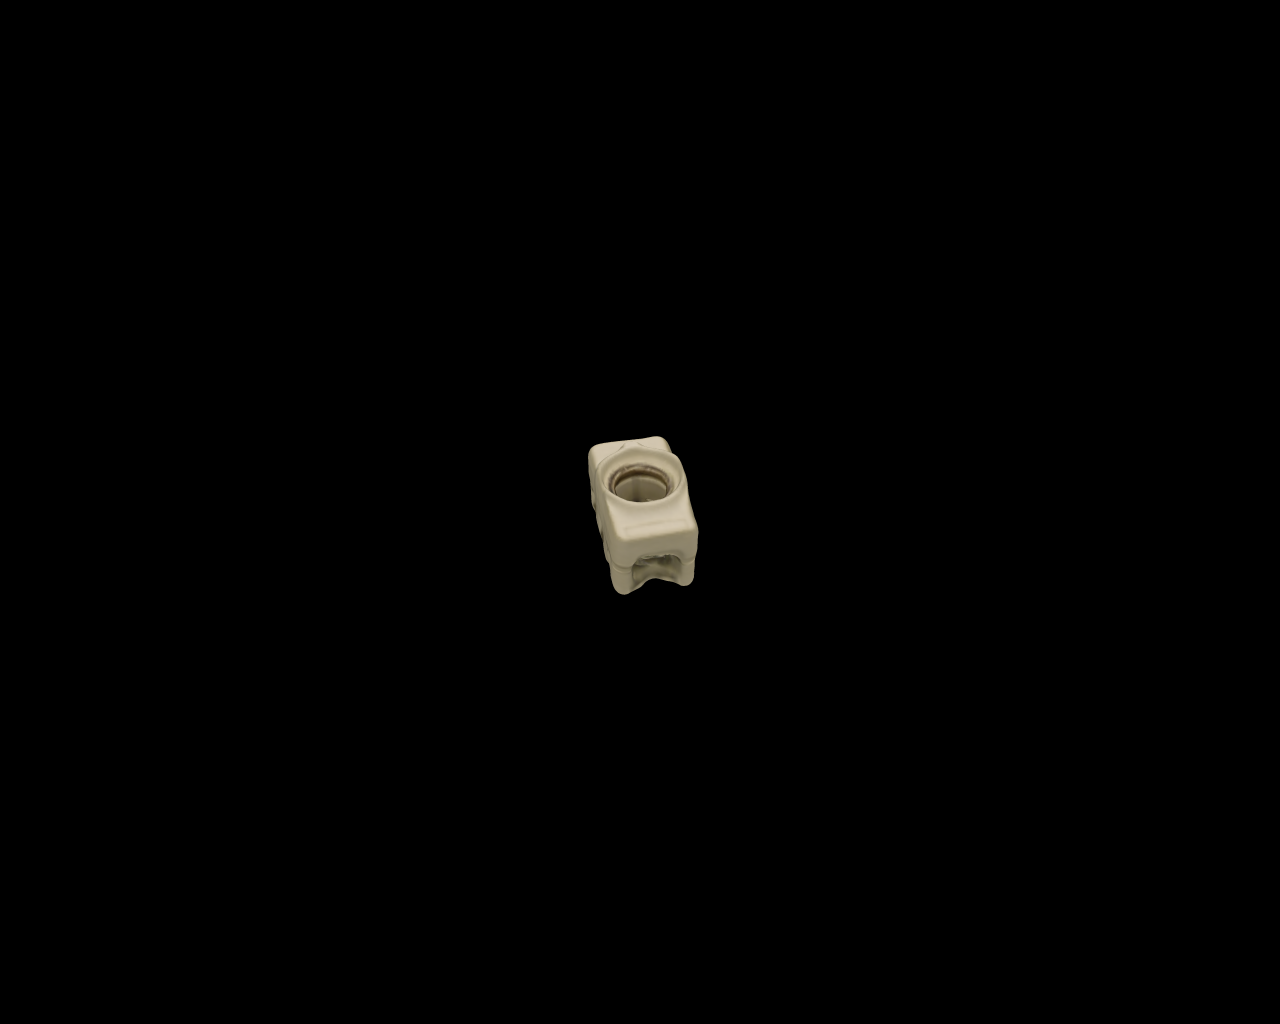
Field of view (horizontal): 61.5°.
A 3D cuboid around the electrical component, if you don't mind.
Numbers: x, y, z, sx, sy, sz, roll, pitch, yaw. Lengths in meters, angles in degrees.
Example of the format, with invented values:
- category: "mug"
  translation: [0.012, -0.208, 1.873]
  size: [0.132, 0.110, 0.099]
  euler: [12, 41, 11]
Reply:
- category: "electrical component"
  translation: [0.001, -0.003, 0.650]
  size: [0.050, 0.055, 0.090]
  euler: [-8, 44, -8]
